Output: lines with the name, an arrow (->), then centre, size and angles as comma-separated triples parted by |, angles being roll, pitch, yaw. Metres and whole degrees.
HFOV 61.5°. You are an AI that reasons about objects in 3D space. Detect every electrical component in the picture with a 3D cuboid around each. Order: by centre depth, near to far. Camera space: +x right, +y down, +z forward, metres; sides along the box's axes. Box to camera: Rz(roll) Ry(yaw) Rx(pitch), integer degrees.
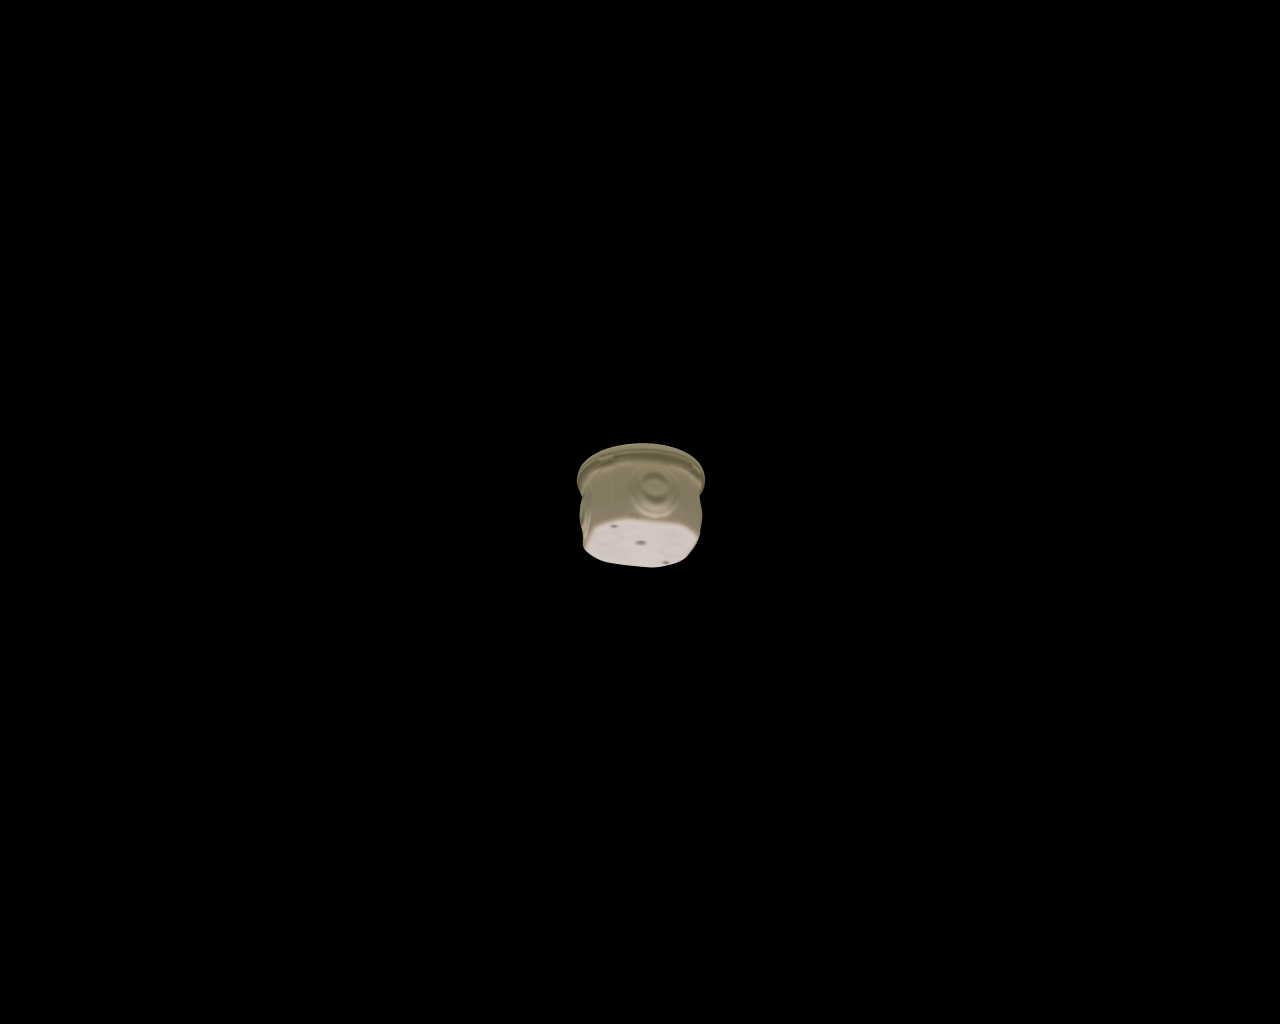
electrical component -> 0.001, -0.003, 0.650 | 0.080, 0.051, 0.080 | 0, -27, 0
